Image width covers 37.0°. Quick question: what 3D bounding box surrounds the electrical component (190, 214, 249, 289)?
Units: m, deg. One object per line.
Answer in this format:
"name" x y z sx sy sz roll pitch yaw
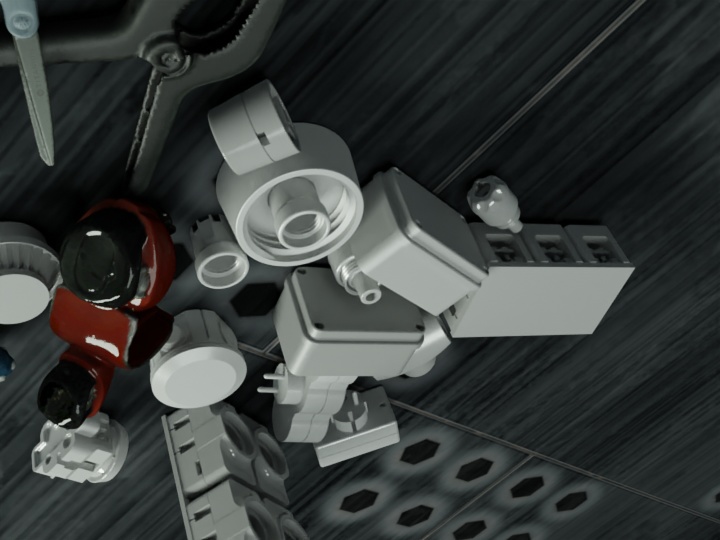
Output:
"electrical component" -0.110 -0.015 0.830 0.040 0.046 0.040 -13 139 -11

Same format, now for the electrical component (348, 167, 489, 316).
"electrical component" 0.045 -0.023 0.868 0.057 0.078 0.113 -37 138 21

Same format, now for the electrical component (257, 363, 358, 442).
"electrical component" -0.056 0.105 0.981 0.074 0.052 0.138 6 133 -25

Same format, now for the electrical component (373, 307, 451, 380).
"electrical component" 0.047 0.074 1.002 0.077 0.043 0.079 -28 140 7

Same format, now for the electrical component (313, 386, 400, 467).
"electrical component" -0.010 0.142 1.048 0.083 0.047 0.075 -17 140 -6

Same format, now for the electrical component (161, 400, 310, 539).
"electrical component" -0.107 0.210 0.971 0.060 0.186 0.105 -33 139 12

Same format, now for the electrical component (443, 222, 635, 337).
"electrical component" 0.152 0.007 0.961 0.150 0.061 0.089 0 135 -25

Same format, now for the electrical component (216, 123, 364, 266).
"electrical component" -0.049 -0.050 0.808 0.108 0.060 0.108 -13 139 -11

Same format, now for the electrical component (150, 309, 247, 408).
"electrical component" -0.140 0.076 0.913 0.080 0.051 0.080 -13 139 -11

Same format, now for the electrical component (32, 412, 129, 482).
"electrical component" -0.243 0.155 0.949 0.057 0.058 0.078 27 119 -39

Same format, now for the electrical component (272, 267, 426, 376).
"electrical component" -0.009 0.043 0.916 0.113 0.078 0.057 3 137 -27

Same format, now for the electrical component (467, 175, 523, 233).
"electrical component" 0.117 -0.051 0.900 0.035 0.035 0.061 -36 134 15

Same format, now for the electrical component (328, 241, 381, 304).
"electrical component" 0.000 0.000 0.884 0.043 0.062 0.043 -13 139 -12

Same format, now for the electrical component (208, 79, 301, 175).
"electrical component" -0.074 -0.098 0.750 0.047 0.055 0.055 -24 140 7
